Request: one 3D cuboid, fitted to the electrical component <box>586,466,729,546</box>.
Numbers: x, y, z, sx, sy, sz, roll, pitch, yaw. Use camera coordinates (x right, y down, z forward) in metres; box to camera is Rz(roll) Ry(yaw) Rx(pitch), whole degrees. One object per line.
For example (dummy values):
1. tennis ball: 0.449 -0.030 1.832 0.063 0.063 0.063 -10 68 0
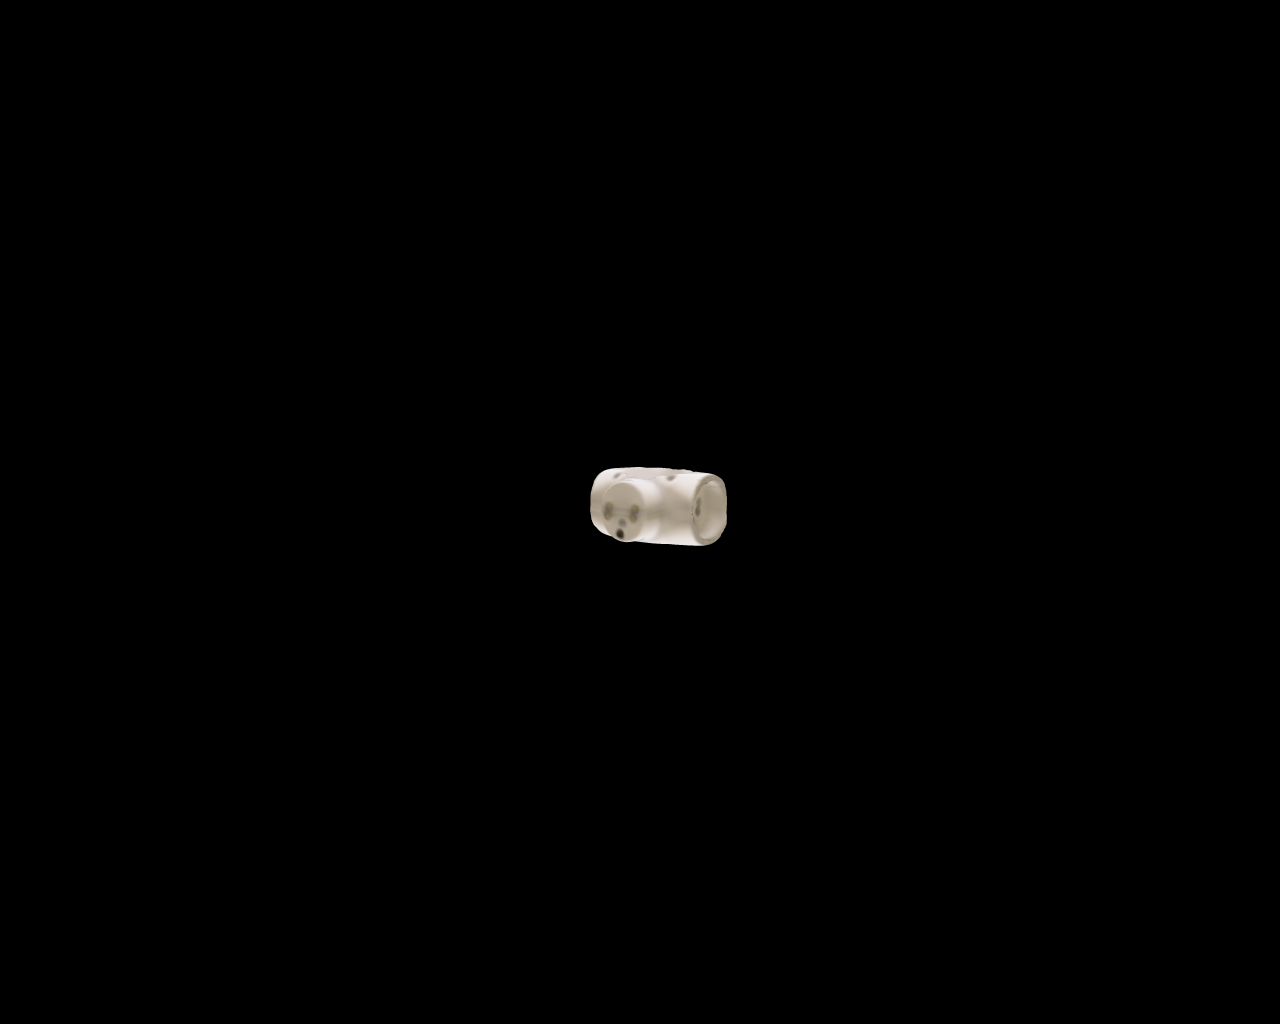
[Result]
1. electrical component: 0.001 -0.003 0.650 0.077 0.044 0.079 6 10 36
